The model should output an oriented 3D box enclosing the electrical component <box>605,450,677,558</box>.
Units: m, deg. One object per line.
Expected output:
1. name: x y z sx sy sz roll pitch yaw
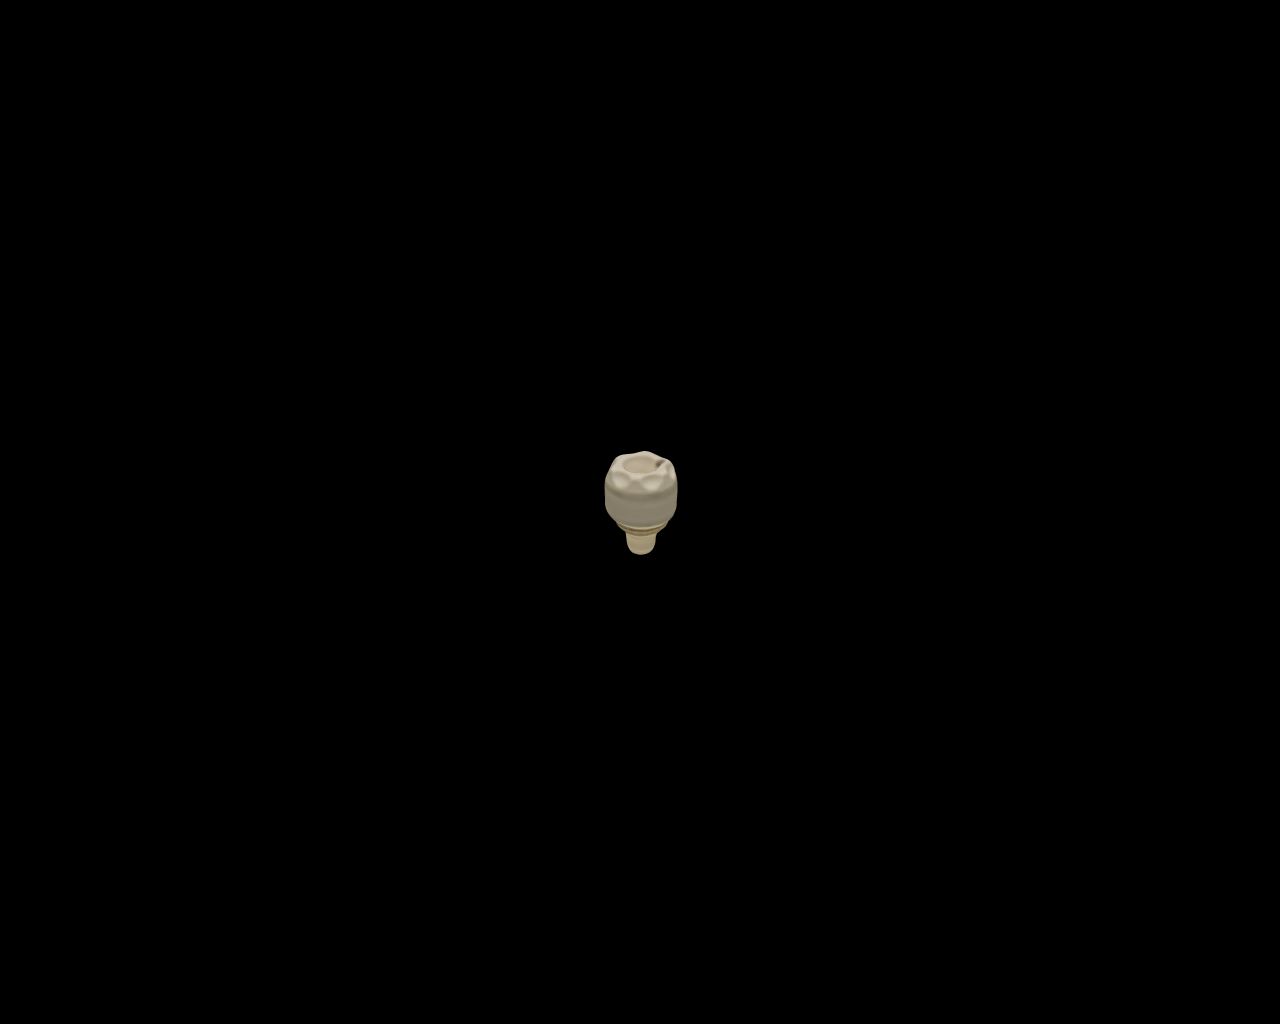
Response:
1. electrical component: 0.001 -0.003 0.650 0.043 0.062 0.043 0 29 0
